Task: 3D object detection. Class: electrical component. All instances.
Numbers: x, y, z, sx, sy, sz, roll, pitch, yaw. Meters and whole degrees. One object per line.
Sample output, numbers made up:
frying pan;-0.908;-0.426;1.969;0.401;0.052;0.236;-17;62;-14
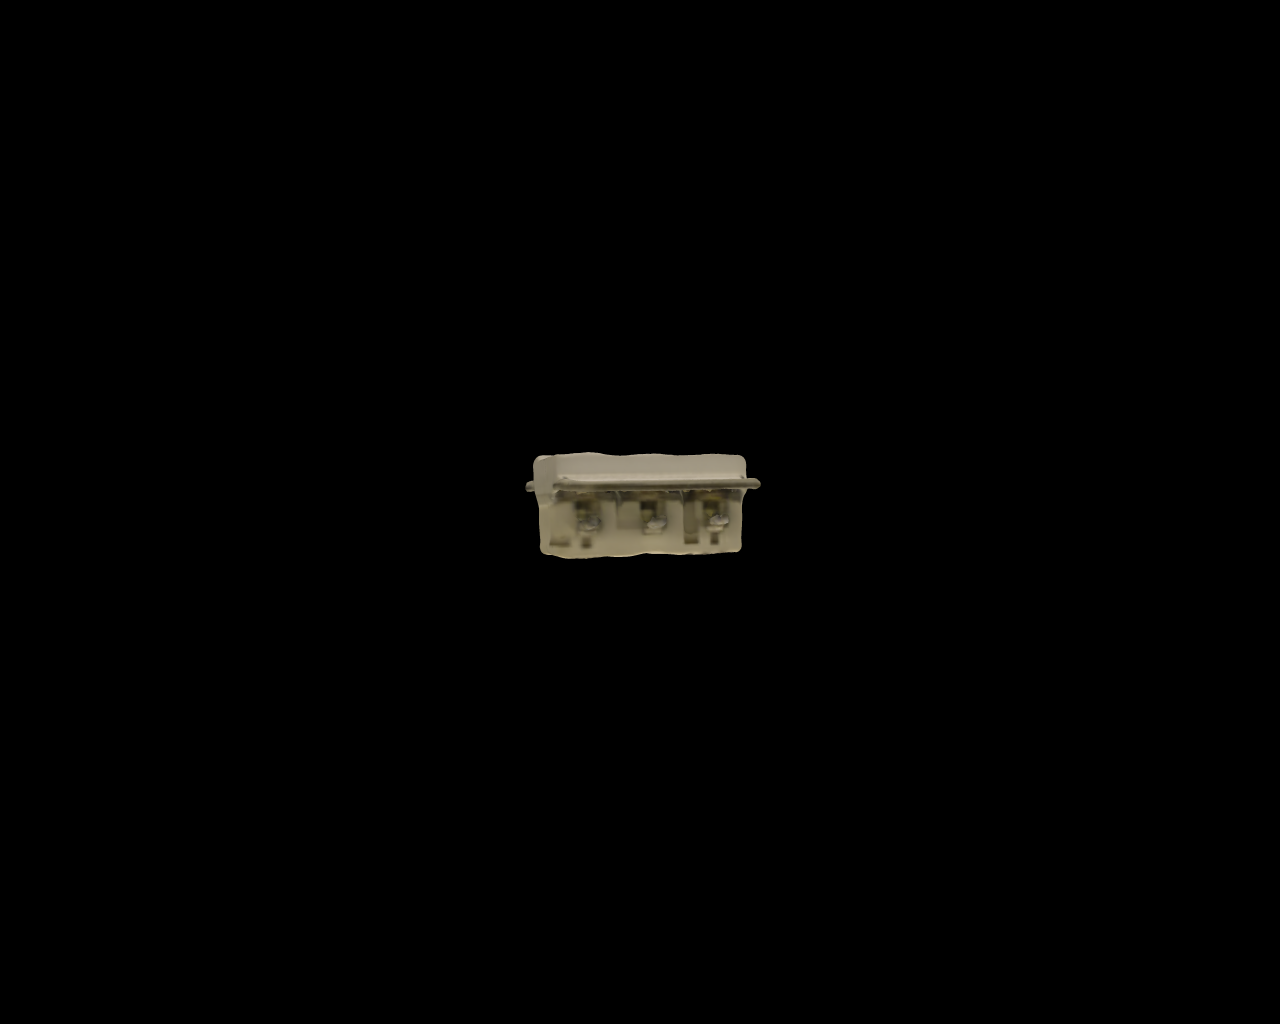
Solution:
electrical component;0.001;-0.003;0.650;0.121;0.063;0.078;0;0;-21
